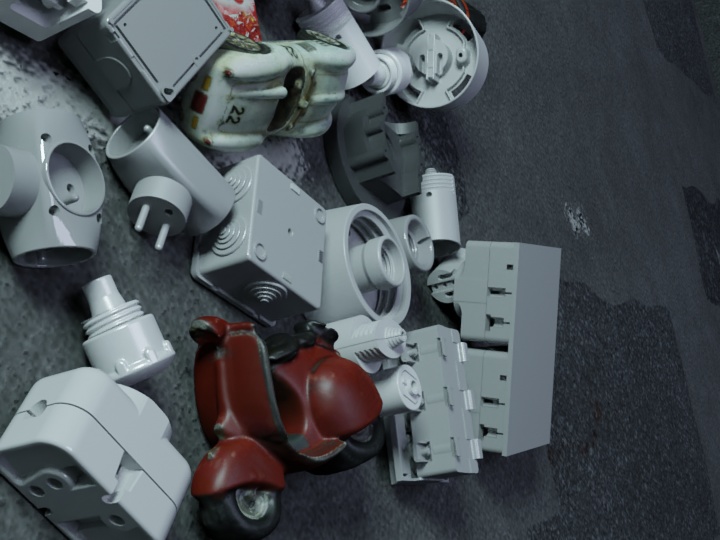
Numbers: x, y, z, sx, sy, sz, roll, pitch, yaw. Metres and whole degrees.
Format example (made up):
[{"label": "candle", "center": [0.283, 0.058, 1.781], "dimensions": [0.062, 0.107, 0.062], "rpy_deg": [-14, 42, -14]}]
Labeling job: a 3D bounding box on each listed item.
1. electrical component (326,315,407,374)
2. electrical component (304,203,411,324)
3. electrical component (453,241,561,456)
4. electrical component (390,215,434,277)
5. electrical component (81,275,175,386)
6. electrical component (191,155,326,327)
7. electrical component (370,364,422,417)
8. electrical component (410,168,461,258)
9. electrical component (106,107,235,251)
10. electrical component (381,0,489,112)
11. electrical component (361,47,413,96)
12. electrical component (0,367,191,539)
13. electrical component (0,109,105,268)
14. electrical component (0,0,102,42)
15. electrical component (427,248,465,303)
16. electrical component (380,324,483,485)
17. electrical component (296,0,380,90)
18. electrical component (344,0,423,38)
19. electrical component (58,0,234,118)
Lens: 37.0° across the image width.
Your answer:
[{"label": "electrical component", "center": [-0.003, 0.056, 0.784], "dimensions": [0.043, 0.081, 0.043], "rpy_deg": [35, 47, -49]}, {"label": "electrical component", "center": [0.000, 0.000, 0.838], "dimensions": [0.108, 0.060, 0.108], "rpy_deg": [35, 47, -49]}, {"label": "electrical component", "center": [0.134, 0.069, 0.993], "dimensions": [0.105, 0.060, 0.186], "rpy_deg": [4, 90, -59]}, {"label": "electrical component", "center": [0.031, -0.017, 0.914], "dimensions": [0.055, 0.047, 0.055], "rpy_deg": [35, 47, -49]}, {"label": "electrical component", "center": [-0.136, 0.034, 0.604], "dimensions": [0.048, 0.048, 0.062], "rpy_deg": [-24, 91, -61]}, {"label": "electrical component", "center": [-0.066, -0.020, 0.745], "dimensions": [0.100, 0.048, 0.099], "rpy_deg": [39, 44, -46]}, {"label": "electrical component", "center": [0.013, 0.094, 0.808], "dimensions": [0.044, 0.065, 0.044], "rpy_deg": [34, 47, -48]}, {"label": "electrical component", "center": [0.069, -0.057, 1.004], "dimensions": [0.043, 0.043, 0.081], "rpy_deg": [28, 52, -52]}, {"label": "electrical component", "center": [-0.121, -0.048, 0.668], "dimensions": [0.077, 0.043, 0.079], "rpy_deg": [49, 38, -38]}, {"label": "electrical component", "center": [0.072, -0.202, 1.029], "dimensions": [0.064, 0.099, 0.099], "rpy_deg": [11, 66, -65]}, {"label": "electrical component", "center": [0.019, -0.179, 0.978], "dimensions": [0.062, 0.043, 0.043], "rpy_deg": [-30, 102, -59]}, {"label": "electrical component", "center": [-0.135, 0.099, 0.560], "dimensions": [0.095, 0.054, 0.059], "rpy_deg": [56, 34, -30]}, {"label": "electrical component", "center": [-0.178, -0.045, 0.567], "dimensions": [0.079, 0.044, 0.077], "rpy_deg": [10, 68, -58]}, {"label": "electrical component", "center": [-0.185, -0.184, 0.612], "dimensions": [0.050, 0.056, 0.089], "rpy_deg": [24, 56, -54]}, {"label": "electrical component", "center": [0.088, 0.006, 1.012], "dimensions": [0.046, 0.040, 0.040], "rpy_deg": [-41, 112, -52]}, {"label": "electrical component", "center": [0.056, 0.110, 0.877], "dimensions": [0.079, 0.063, 0.121], "rpy_deg": [19, 60, -56]}, {"label": "electrical component", "center": [-0.021, -0.199, 0.918], "dimensions": [0.081, 0.043, 0.043], "rpy_deg": [55, 34, -30]}, {"label": "electrical component", "center": [0.009, -0.257, 0.949], "dimensions": [0.099, 0.099, 0.064], "rpy_deg": [59, 38, -25]}, {"label": "electrical component", "center": [-0.131, -0.148, 0.667], "dimensions": [0.061, 0.061, 0.096], "rpy_deg": [55, 48, -29]}]
